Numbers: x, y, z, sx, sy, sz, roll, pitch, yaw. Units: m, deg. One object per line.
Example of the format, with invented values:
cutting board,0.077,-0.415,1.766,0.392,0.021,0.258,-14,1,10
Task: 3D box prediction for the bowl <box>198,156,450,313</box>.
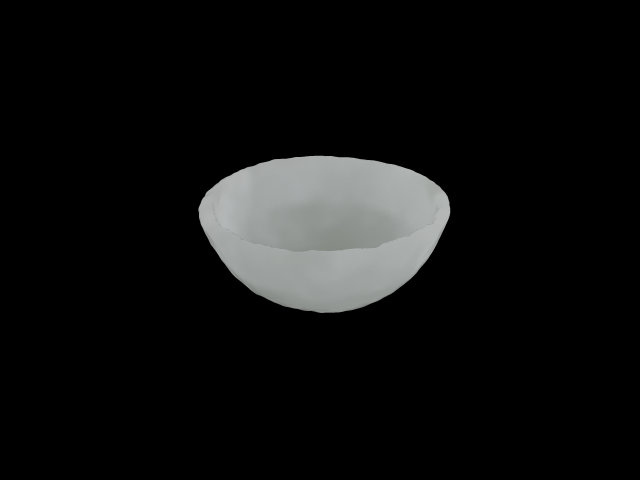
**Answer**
bowl,0.004,0.001,0.400,0.167,0.075,0.167,0,28,0
